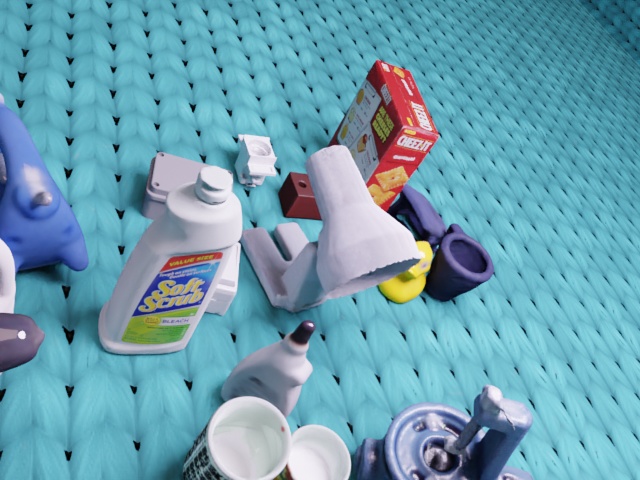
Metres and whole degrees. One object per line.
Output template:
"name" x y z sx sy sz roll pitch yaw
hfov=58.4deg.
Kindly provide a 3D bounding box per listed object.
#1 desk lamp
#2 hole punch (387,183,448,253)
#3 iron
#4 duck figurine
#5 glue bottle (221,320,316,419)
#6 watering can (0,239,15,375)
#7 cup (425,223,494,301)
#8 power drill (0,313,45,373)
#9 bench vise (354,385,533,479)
"desk lamp" 0.007 0.003 0.713 0.118 0.213 0.203 -10 57 -38
"hole punch" 0.163 -0.040 0.944 0.101 0.091 0.108 -5 54 -35
"iron" -0.341 -0.081 0.627 0.119 0.141 0.258 -14 60 -40
"duck figurine" 0.138 0.035 0.861 0.077 0.086 0.105 35 41 2
"glue bottle" -0.043 0.133 0.589 0.078 0.173 0.037 36 41 4
"watering can" -0.316 0.043 0.486 0.101 0.194 0.172 -10 57 -38
"cup" 0.202 0.040 0.890 0.092 0.095 0.117 12 46 -23
"power drill" -0.327 0.117 0.398 0.230 0.208 0.075 1 50 -31
"bench vise" 0.167 0.221 0.603 0.208 0.219 0.121 11 46 -23
